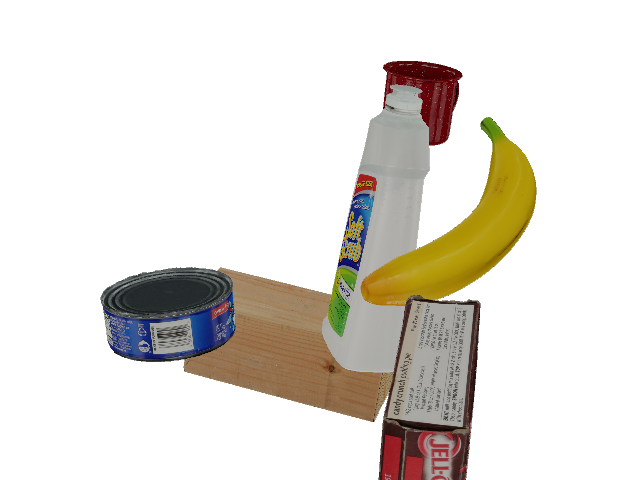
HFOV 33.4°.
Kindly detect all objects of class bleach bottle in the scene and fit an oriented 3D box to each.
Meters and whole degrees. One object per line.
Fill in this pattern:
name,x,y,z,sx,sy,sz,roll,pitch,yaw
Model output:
bleach bottle,0.054,-0.014,0.950,0.068,0.251,0.102,3,19,-13

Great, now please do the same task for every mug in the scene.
mug,0.124,-0.164,1.265,0.093,0.081,0.117,23,28,36

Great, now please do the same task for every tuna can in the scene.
tuna can,-0.098,0.048,0.696,0.086,0.034,0.086,-4,18,1

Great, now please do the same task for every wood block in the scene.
wood block,-0.027,0.106,1.105,0.206,0.091,0.090,14,23,12

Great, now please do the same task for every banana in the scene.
banana,0.102,-0.010,0.738,0.070,0.037,0.197,24,50,19

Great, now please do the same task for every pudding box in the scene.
pudding box,0.047,0.088,0.471,0.039,0.090,0.113,7,25,6
